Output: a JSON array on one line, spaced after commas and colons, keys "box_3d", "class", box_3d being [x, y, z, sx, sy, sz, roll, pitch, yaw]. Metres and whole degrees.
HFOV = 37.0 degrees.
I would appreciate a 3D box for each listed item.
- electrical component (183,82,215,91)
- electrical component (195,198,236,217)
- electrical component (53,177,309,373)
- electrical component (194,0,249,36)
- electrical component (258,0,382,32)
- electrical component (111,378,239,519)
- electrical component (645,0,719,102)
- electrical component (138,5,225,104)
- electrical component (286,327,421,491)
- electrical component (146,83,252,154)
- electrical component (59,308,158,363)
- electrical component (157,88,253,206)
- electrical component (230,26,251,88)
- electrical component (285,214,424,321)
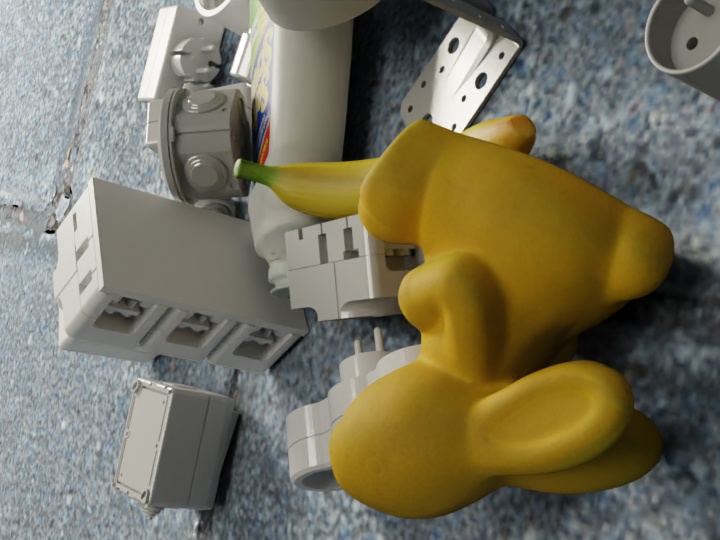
[{"box_3d": [-0.129, -0.117, 0.867, 0.043, 0.043, 0.062, -42, 48, 38], "class": "electrical component"}, {"box_3d": [-0.115, -0.042, 0.820, 0.062, 0.043, 0.043, 47, 116, 49], "class": "electrical component"}, {"box_3d": [-0.120, 0.009, 0.715, 0.061, 0.150, 0.089, -45, 45, 34], "class": "electrical component"}, {"box_3d": [-0.091, -0.239, 0.841, 0.108, 0.060, 0.108, -24, 59, 48], "class": "electrical component"}, {"box_3d": [-0.023, -0.193, 0.643, 0.099, 0.064, 0.099, -14, 45, 14], "class": "electrical component"}, {"box_3d": [-0.131, 0.130, 0.765, 0.062, 0.061, 0.096, 4, 82, 54], "class": "electrical component"}, {"box_3d": [0.168, -0.093, 0.421, 0.079, 0.077, 0.044, -24, 59, 47], "class": "electrical component"}, {"box_3d": [-0.141, -0.175, 0.900, 0.076, 0.047, 0.083, 12, 88, 55], "class": "electrical component"}, {"box_3d": [0.008, 0.069, 0.604, 0.138, 0.052, 0.073, -35, 51, 43], "class": "electrical component"}, {"box_3d": [-0.113, -0.090, 0.801, 0.083, 0.047, 0.075, -7, 71, 21], "class": "electrical component"}, {"box_3d": [-0.203, 0.034, 0.868, 0.061, 0.096, 0.061, -37, 51, 42], "class": "electrical component"}, {"box_3d": [-0.104, -0.085, 0.733, 0.080, 0.051, 0.080, -3, -90, -84], "class": "electrical component"}, {"box_3d": [-0.069, -0.170, 0.805, 0.040, 0.040, 0.078, 27, 100, 54], "class": "electrical component"}, {"box_3d": [0.000, 0.000, 0.630, 0.089, 0.050, 0.055, -10, 84, 54], "class": "electrical component"}]
